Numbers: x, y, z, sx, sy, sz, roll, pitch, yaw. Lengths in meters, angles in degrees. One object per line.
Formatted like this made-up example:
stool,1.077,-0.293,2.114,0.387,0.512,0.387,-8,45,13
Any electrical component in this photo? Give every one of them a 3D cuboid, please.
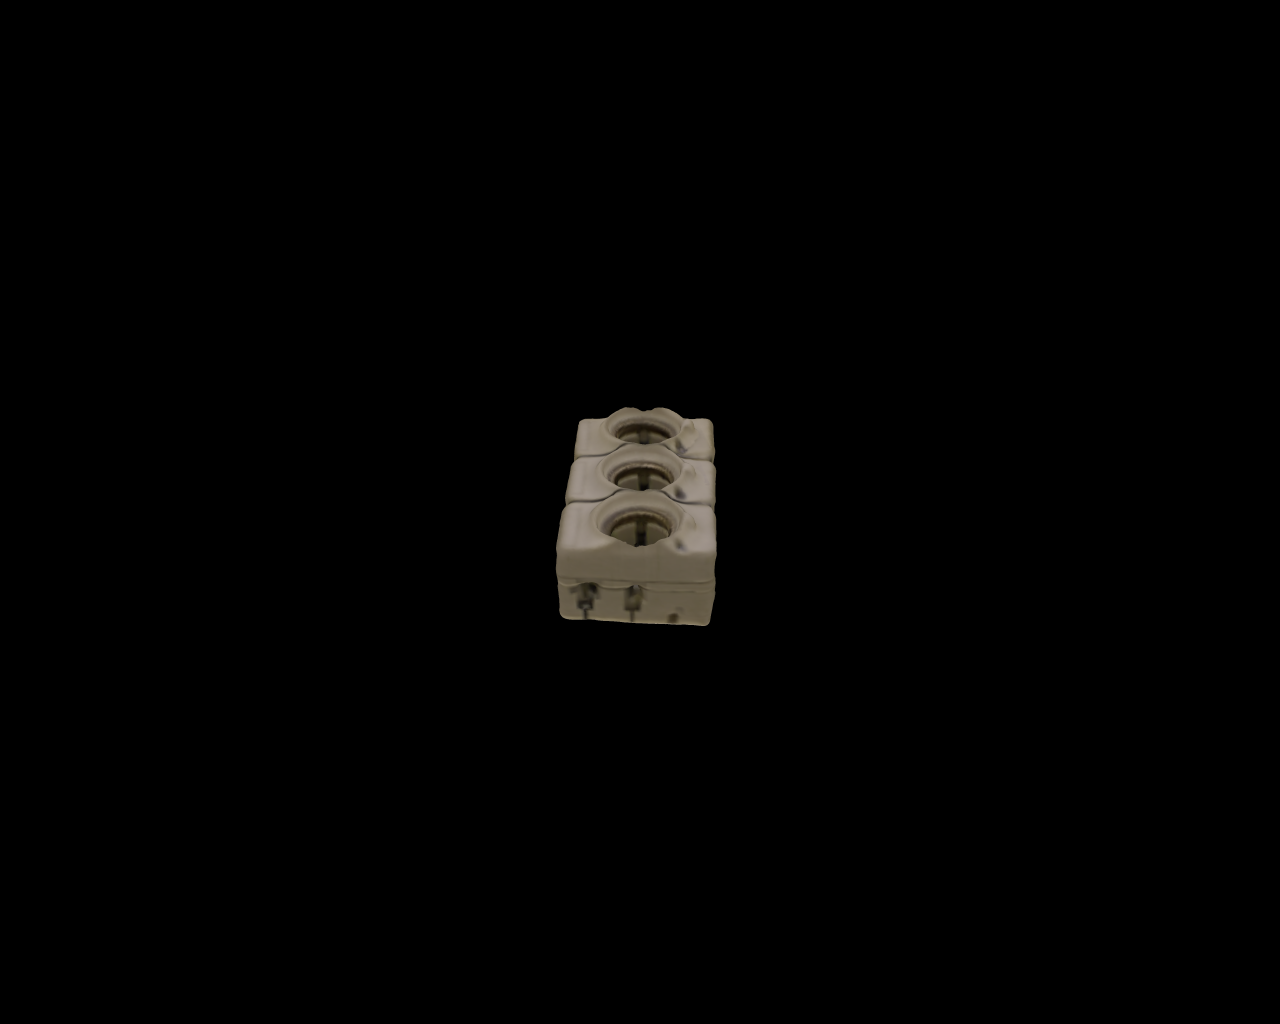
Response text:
electrical component,0.001,-0.003,0.650,0.089,0.061,0.150,1,35,2
